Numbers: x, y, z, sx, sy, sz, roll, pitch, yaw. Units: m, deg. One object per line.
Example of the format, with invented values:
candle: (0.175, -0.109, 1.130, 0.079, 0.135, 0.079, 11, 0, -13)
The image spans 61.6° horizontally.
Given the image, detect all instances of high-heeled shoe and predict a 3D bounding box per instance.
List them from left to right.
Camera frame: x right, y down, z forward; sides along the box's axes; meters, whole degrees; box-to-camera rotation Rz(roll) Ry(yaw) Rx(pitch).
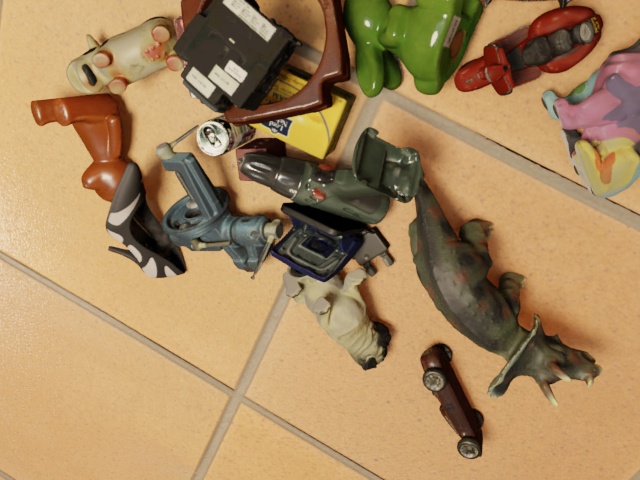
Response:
high-heeled shoe: (-0.280, -0.021, 0.912, 0.145, 0.086, 0.248, 16, 137, -15)

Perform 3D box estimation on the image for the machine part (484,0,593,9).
machine part: (0.271, -0.311, 0.651, 0.139, 0.084, 0.039, 9, 146, 25)

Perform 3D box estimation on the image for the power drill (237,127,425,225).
power drill: (0.022, -0.084, 0.734, 0.232, 0.086, 0.207, 20, 160, -26)

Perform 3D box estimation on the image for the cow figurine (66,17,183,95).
cow figurine: (-0.304, -0.284, 0.832, 0.195, 0.127, 0.085, -20, 127, 9)

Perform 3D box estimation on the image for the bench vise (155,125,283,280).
bench vise: (-0.177, -0.051, 0.859, 0.224, 0.129, 0.240, 9, 137, 37)

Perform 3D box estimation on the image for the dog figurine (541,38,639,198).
dog figurine: (0.398, -0.172, 0.642, 0.219, 0.108, 0.191, -26, 100, 23)

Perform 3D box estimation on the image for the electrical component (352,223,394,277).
electrical component: (0.076, 0.011, 0.869, 0.063, 0.021, 0.094, -33, 98, 27)

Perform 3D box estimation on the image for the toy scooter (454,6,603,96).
toy scooter: (0.251, -0.224, 0.652, 0.184, 0.135, 0.075, -20, 102, 23)

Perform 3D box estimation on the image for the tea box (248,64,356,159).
tea box: (-0.045, -0.202, 0.798, 0.170, 0.068, 0.098, 25, 116, 7)

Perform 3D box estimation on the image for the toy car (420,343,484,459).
toy car: (0.219, 0.267, 0.887, 0.053, 0.089, 0.202, -21, 104, 23)

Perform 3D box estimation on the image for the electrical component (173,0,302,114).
electrical component: (-0.105, -0.222, 0.647, 0.115, 0.058, 0.134, 44, 106, 5)

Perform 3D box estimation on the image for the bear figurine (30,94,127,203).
bear figurine: (-0.384, -0.144, 0.905, 0.120, 0.132, 0.195, 13, 114, 37)

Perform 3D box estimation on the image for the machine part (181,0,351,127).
machine part: (-0.067, -0.260, 0.706, 0.201, 0.087, 0.201, -8, 96, 14)

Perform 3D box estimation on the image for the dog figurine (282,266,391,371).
dog figurine: (0.028, 0.118, 0.899, 0.121, 0.173, 0.190, -31, 130, -8)

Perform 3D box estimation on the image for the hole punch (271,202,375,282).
hole punch: (-0.002, -0.002, 0.824, 0.142, 0.116, 0.092, 23, 110, 26)

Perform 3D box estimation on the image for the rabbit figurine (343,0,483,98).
rabbit figurine: (0.105, -0.272, 0.714, 0.170, 0.121, 0.159, 30, 126, 25)

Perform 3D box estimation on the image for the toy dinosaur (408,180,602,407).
toy dinosaur: (0.208, 0.066, 0.752, 0.131, 0.192, 0.404, -41, 96, 25)
